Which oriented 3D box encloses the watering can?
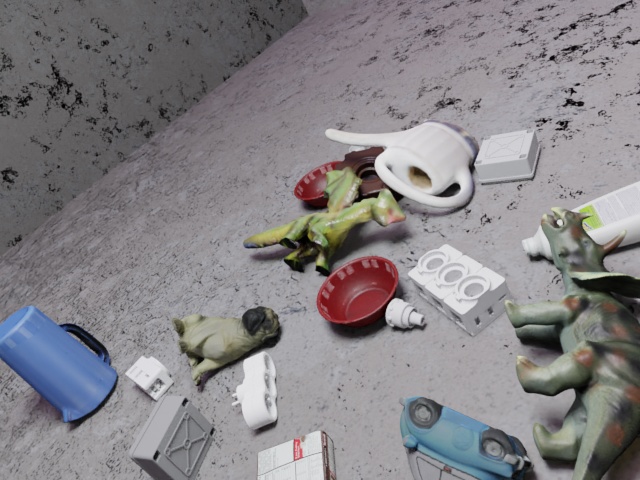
[{"bbox_3d":[0.198,-0.197,1.135,0.351,0.101,0.227,38,58,24],"label":"watering can"}]

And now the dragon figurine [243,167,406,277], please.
[{"bbox_3d":[0.003,-0.057,1.131,0.411,0.120,0.246,10,59,44],"label":"dragon figurine"}]
